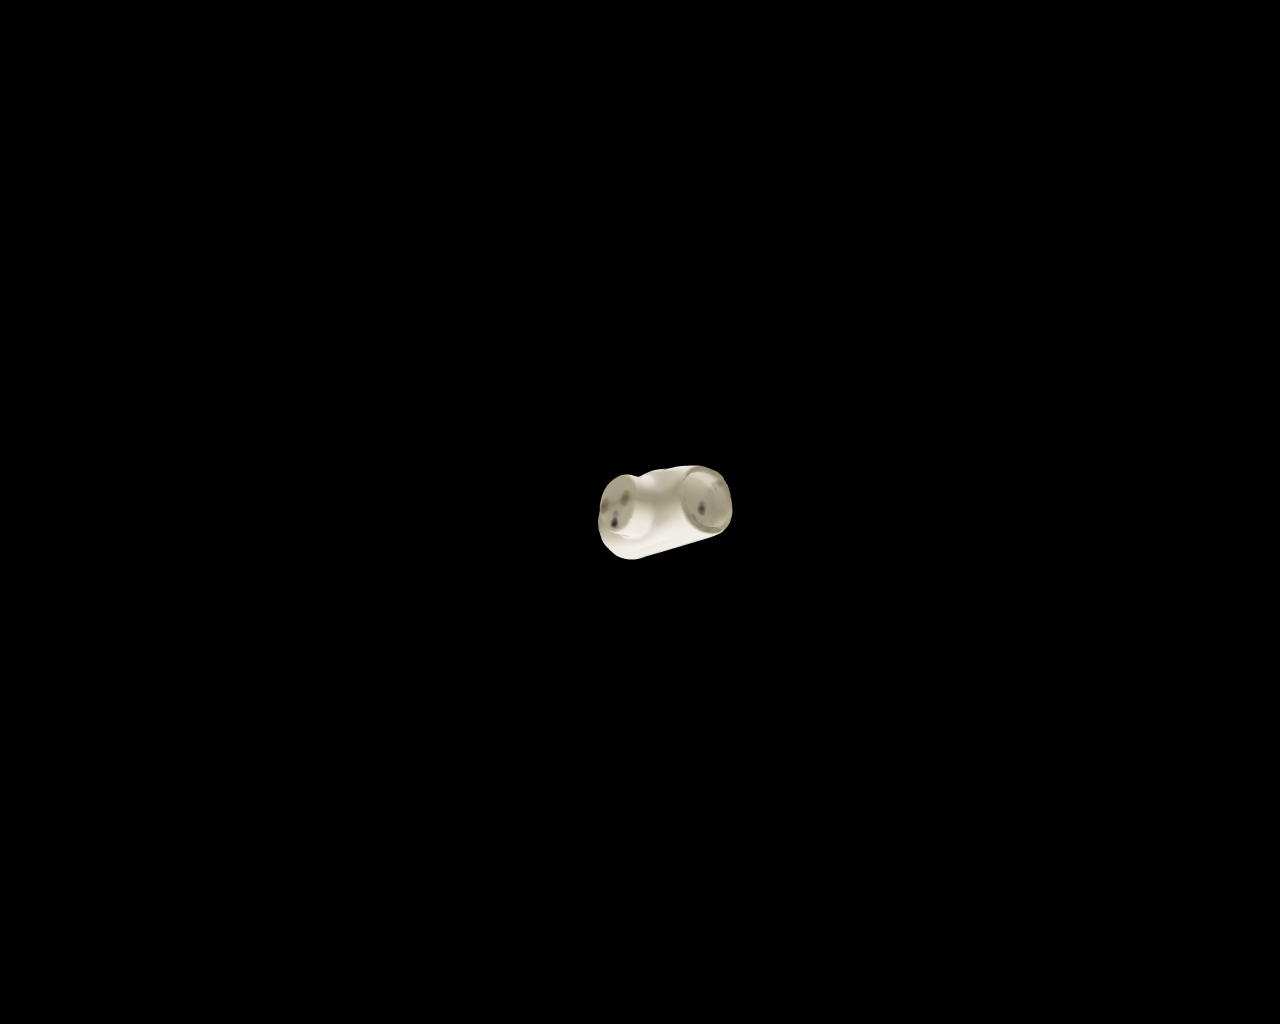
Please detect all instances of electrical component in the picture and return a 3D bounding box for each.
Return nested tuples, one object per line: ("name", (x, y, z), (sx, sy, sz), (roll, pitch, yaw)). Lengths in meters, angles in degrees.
("electrical component", (0.001, -0.003, 0.650), (0.079, 0.043, 0.077), (14, -22, -38))
